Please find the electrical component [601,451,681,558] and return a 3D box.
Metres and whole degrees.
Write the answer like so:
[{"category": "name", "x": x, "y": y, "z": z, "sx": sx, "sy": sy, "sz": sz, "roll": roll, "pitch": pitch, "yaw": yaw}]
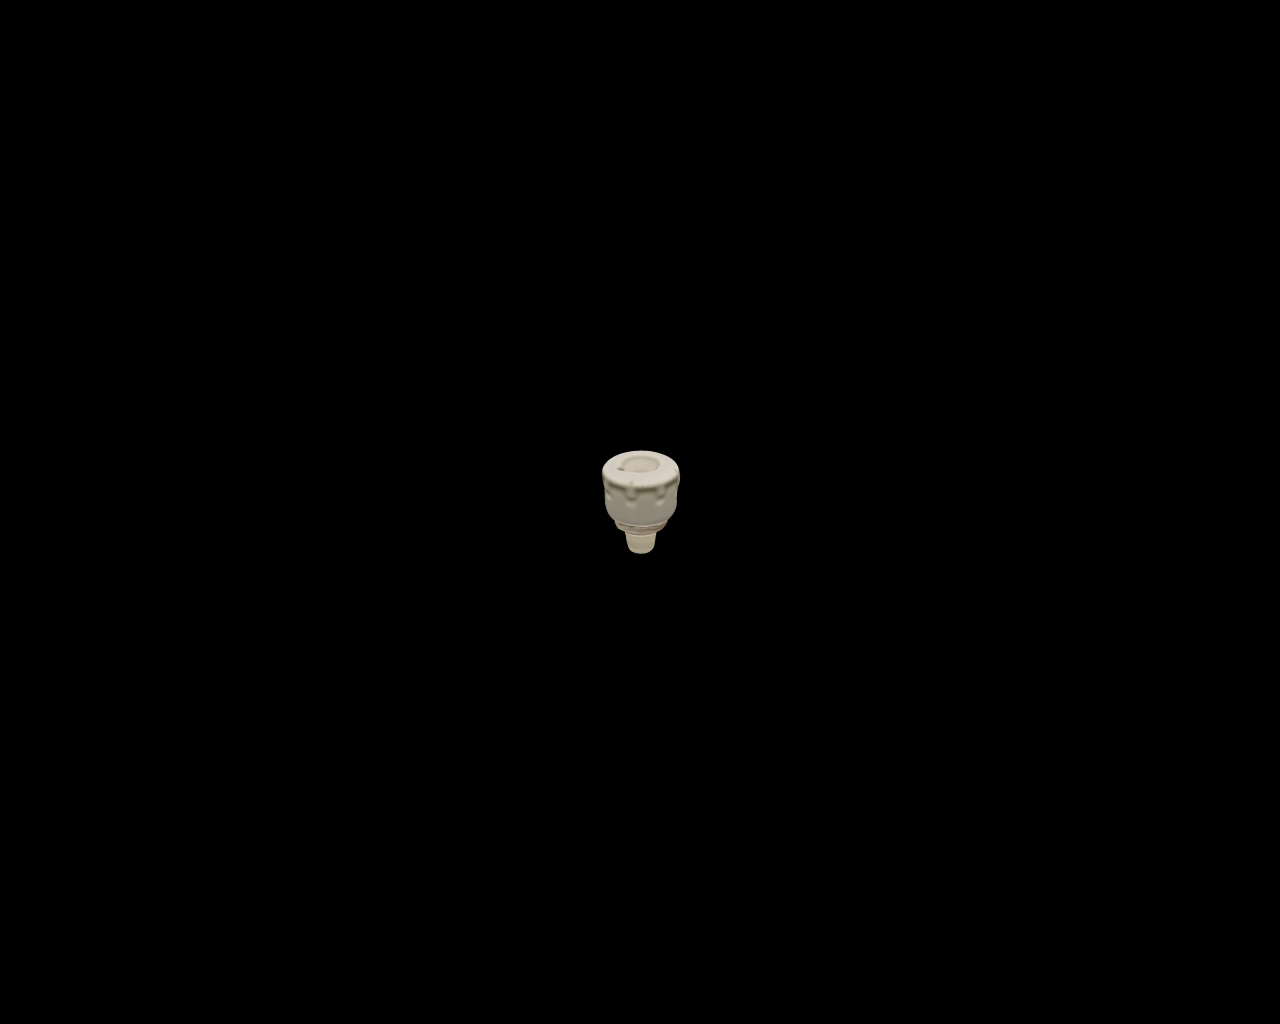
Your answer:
[{"category": "electrical component", "x": 0.001, "y": -0.003, "z": 0.650, "sx": 0.048, "sy": 0.062, "sz": 0.048, "roll": 0, "pitch": 29, "yaw": 0}]
